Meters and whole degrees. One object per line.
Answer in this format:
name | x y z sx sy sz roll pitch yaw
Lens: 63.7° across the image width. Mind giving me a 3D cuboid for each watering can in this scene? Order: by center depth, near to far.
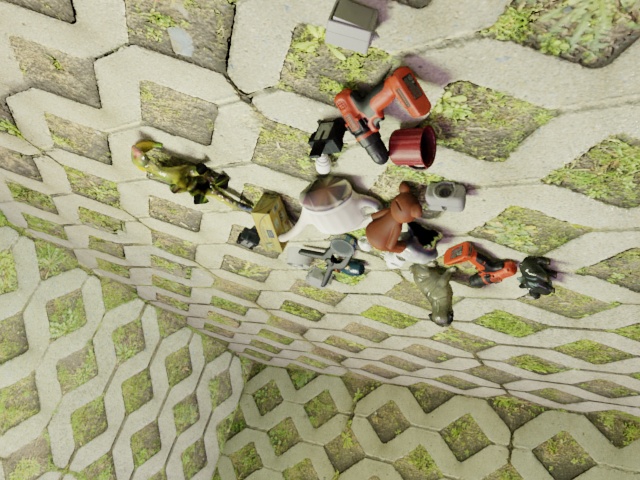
watering can | 0.005 -0.075 1.483 0.346 0.106 0.220 -13 146 16

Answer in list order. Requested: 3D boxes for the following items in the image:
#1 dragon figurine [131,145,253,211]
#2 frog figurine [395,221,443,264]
dragon figurine | -0.416 -0.185 1.622 0.244 0.123 0.405 20 173 39
frog figurine | 0.281 0.031 1.535 0.137 0.125 0.156 4 144 -15
